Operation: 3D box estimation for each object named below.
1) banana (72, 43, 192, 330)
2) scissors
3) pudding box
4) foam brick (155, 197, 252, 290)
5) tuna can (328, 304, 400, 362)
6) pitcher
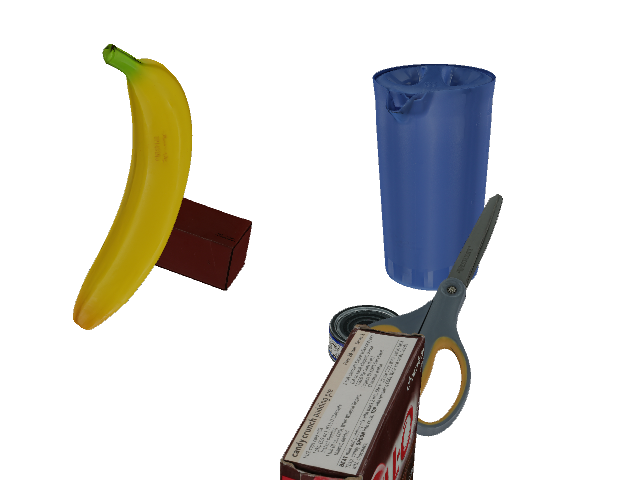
[{"bbox_3d":[-0.116,-0.033,0.668,0.069,0.198,0.037,-7,33,-31],"label":"banana"},{"bbox_3d":[0.069,0.040,0.729,0.096,0.201,0.016,7,-37,8],"label":"scissors"},{"bbox_3d":[0.015,0.103,0.472,0.039,0.090,0.113,10,29,13],"label":"pudding box"},{"bbox_3d":[-0.111,0.002,1.001,0.078,0.051,0.053,20,35,8],"label":"foam brick"},{"bbox_3d":[0.051,0.106,1.158,0.086,0.034,0.086,0,30,0],"label":"tuna can"},{"bbox_3d":[0.133,-0.076,1.208,0.149,0.243,0.145,-5,22,-9],"label":"pitcher"}]
